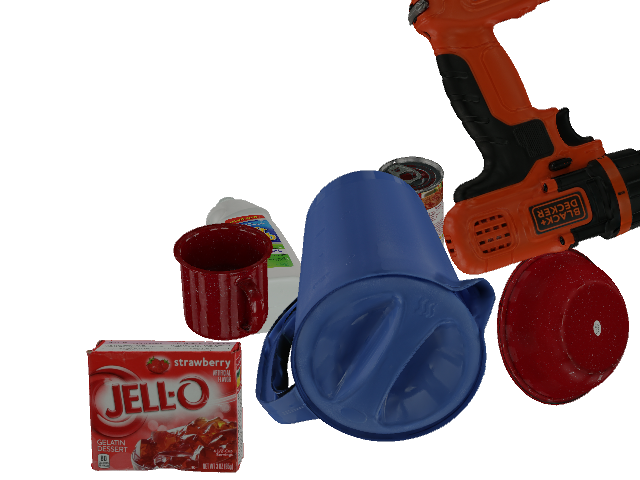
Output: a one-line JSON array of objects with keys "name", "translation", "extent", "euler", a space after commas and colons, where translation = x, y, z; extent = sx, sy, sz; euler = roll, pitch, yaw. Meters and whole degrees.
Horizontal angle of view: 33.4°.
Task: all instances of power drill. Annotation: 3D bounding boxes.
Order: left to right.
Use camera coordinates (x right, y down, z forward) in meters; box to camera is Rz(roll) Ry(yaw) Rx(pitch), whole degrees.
[{"name": "power drill", "translation": [0.146, -0.088, 0.669], "extent": [0.184, 0.187, 0.057], "euler": [-18, -1, -5]}]

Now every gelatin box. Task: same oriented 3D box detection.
[{"name": "gelatin box", "translation": [-0.091, 0.097, 0.629], "extent": [0.089, 0.073, 0.030], "euler": [0, 8, 4]}]

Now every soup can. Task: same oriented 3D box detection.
[{"name": "soup can", "translation": [0.095, -0.027, 1.113], "extent": [0.068, 0.102, 0.068], "euler": [-3, 35, 2]}]

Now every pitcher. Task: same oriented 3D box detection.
[{"name": "pitcher", "translation": [0.034, 0.040, 0.827], "extent": [0.149, 0.145, 0.243], "euler": [8, 23, -5]}]

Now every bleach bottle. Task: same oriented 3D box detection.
[{"name": "bleach bottle", "translation": [-0.088, 0.014, 1.227], "extent": [0.102, 0.068, 0.251], "euler": [-7, 28, -16]}]

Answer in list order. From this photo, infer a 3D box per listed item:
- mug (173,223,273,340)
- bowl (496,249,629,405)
[{"name": "mug", "translation": [-0.084, 0.046, 1.006], "extent": [0.093, 0.081, 0.117], "euler": [-18, 35, -29]}, {"name": "bowl", "translation": [0.254, 0.086, 1.061], "extent": [0.161, 0.162, 0.055], "euler": [0, -1, -31]}]
